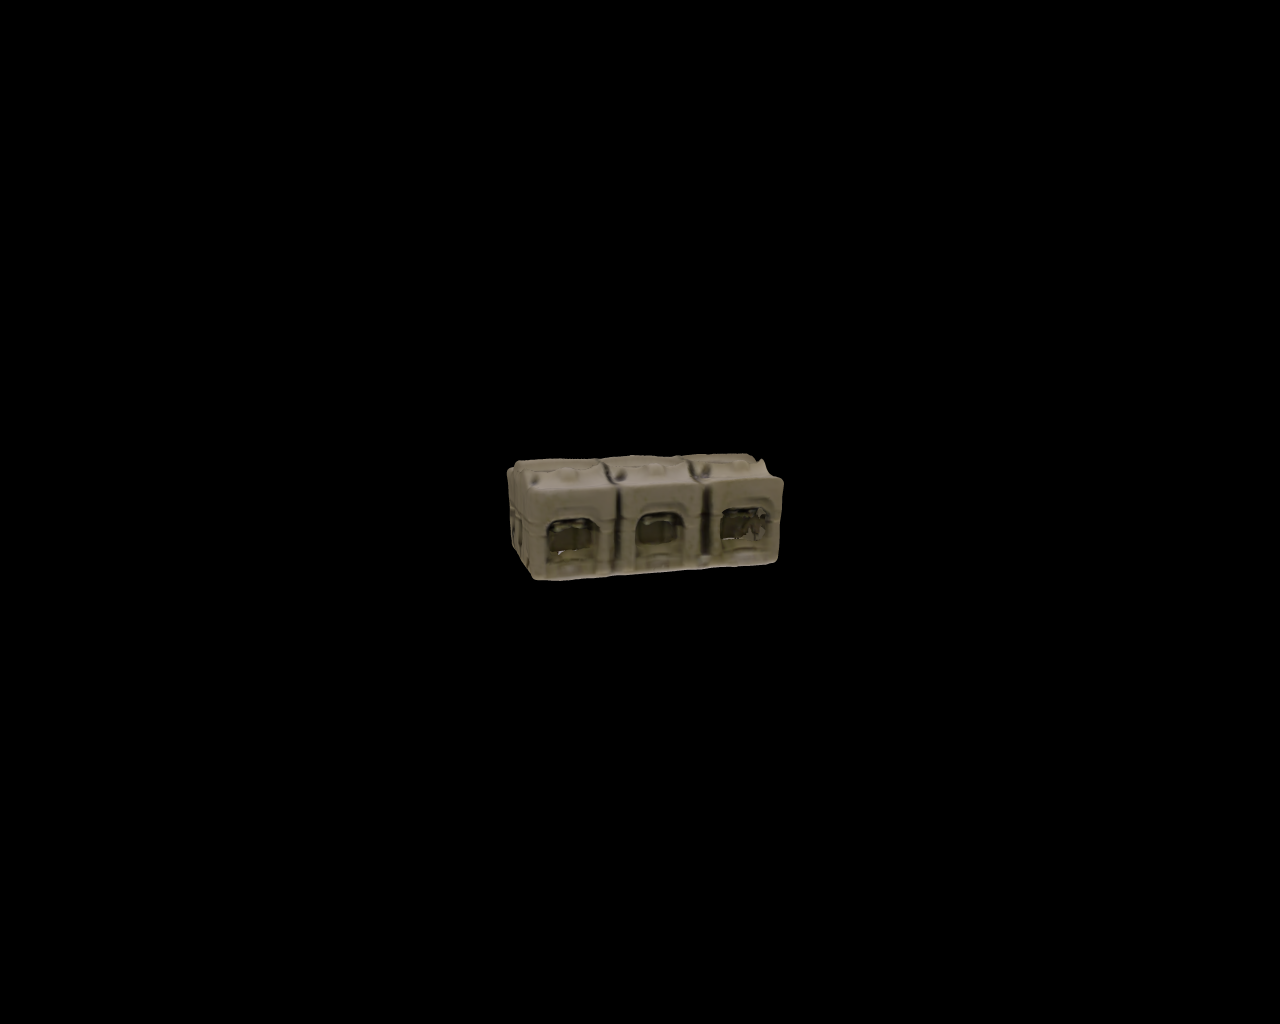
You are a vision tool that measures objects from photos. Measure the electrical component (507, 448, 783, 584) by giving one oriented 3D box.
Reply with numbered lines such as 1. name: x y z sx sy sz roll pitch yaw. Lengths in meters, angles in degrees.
1. electrical component: 0.001 -0.003 0.650 0.150 0.061 0.089 -3 12 -16
